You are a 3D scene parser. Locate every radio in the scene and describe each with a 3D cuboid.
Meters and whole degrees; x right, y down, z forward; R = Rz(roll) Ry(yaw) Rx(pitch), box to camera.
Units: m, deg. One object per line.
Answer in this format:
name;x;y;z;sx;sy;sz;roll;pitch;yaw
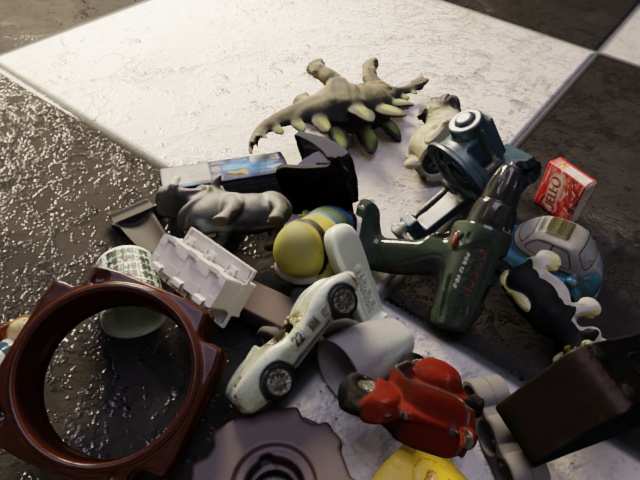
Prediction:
radio;0.315;0.159;0.572;0.229;0.131;0.073;-4;50;-32

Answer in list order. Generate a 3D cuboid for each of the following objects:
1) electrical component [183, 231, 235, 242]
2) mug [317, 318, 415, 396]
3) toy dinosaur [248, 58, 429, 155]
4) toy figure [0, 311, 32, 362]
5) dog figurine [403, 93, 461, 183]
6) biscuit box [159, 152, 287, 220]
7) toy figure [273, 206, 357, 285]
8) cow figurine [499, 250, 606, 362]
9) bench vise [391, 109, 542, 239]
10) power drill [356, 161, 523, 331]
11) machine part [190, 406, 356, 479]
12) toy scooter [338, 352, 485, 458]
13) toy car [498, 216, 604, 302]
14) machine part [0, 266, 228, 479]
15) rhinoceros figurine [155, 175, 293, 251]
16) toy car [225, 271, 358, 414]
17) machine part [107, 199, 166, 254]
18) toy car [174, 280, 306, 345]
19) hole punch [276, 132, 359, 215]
electrical component;-0.159;-0.021;0.808;0.102;0.045;0.078;-24;54;-25
mug;0.055;0.135;0.661;0.107;0.080;0.110;-17;34;-32
toy dinosaur;0.042;-0.244;0.988;0.471;0.105;0.199;-22;52;-30
toy figure;-0.367;0.137;0.636;0.064;0.058;0.154;47;44;-19
dog figurine;0.203;-0.193;0.982;0.172;0.121;0.191;-8;33;-16
biscuit box;-0.150;-0.090;0.864;0.203;0.062;0.059;-10;47;-15
toy figure;-0.005;-0.003;0.758;0.082;0.089;0.180;-3;23;31
cow figurine;0.305;0.099;0.687;0.098;0.068;0.167;-12;61;-41
bench vise;0.215;-0.074;0.826;0.240;0.223;0.129;-41;51;0
power drill;0.151;-0.004;0.733;0.208;0.232;0.086;12;1;20
machine part;-0.046;0.256;0.544;0.179;0.056;0.179;3;45;-3
toy scooter;0.117;0.173;0.562;0.135;0.075;0.184;14;5;38
toy car;0.336;0.017;0.773;0.162;0.102;0.109;31;51;21
machine part;-0.215;0.143;0.563;0.201;0.087;0.201;22;69;3
rhinoceros figurine;-0.132;-0.044;0.750;0.190;0.073;0.112;4;48;-9
toy car;-0.027;0.109;0.610;0.056;0.073;0.202;44;67;-7
machine part;-0.258;-0.012;0.799;0.084;0.039;0.139;-20;49;-29
toy car;-0.097;0.081;0.709;0.202;0.053;0.089;22;44;22
hole punch;0.004;-0.102;0.839;0.116;0.142;0.092;6;51;16
